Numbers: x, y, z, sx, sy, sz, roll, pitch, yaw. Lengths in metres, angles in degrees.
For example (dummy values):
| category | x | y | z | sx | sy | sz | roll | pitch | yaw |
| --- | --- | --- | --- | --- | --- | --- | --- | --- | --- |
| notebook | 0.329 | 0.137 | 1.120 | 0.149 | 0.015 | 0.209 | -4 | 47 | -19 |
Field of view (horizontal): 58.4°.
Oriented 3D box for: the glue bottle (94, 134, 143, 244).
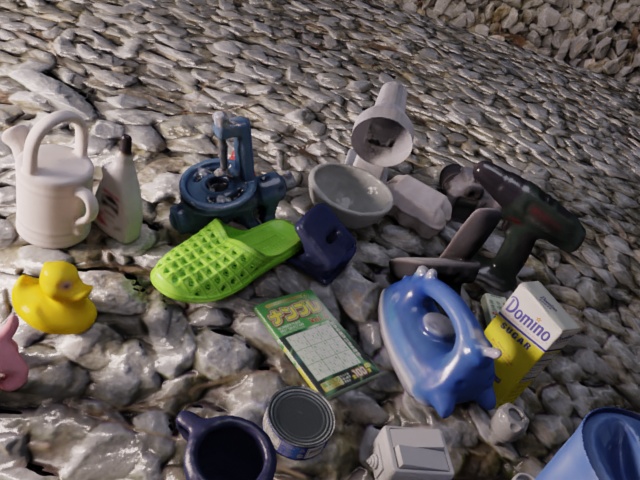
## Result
| category | x | y | z | sx | sy | sz | roll | pitch | yaw |
| --- | --- | --- | --- | --- | --- | --- | --- | --- | --- |
| glue bottle | -0.290 | -0.079 | 0.833 | 0.078 | 0.173 | 0.037 | 31 | 37 | 13 |

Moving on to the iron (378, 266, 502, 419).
| category | x | y | z | sx | sy | sz | roll | pitch | yaw |
| --- | --- | --- | --- | --- | --- | --- | --- | --- | --- |
| iron | 0.168 | 0.122 | 0.836 | 0.119 | 0.141 | 0.257 | -1 | 41 | -28 |

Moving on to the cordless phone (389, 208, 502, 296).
| category | x | y | z | sx | sy | sz | roll | pitch | yaw |
| --- | --- | --- | --- | --- | --- | --- | --- | --- | --- |
| cordless phone | 0.212 | 0.012 | 0.962 | 0.148 | 0.185 | 0.094 | 0 | 41 | -26 |

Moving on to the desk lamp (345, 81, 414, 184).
| category | x | y | z | sx | sy | sz | roll | pitch | yaw |
| --- | --- | --- | --- | --- | --- | --- | --- | --- | --- |
| desk lamp | 0.117 | -0.204 | 1.168 | 0.118 | 0.213 | 0.203 | 19 | 36 | -3 |

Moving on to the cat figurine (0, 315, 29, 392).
| category | x | y | z | sx | sy | sz | roll | pitch | yaw |
| --- | --- | --- | --- | --- | --- | --- | --- | --- | --- |
| cat figurine | -0.372 | 0.114 | 0.589 | 0.128 | 0.118 | 0.067 | -18 | 51 | -41 |

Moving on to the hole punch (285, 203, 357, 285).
| category | x | y | z | sx | sy | sz | roll | pitch | yaw |
| --- | --- | --- | --- | --- | --- | --- | --- | --- | --- |
| hole punch | 0.009 | 0.003 | 0.950 | 0.101 | 0.091 | 0.109 | 30 | 37 | 11 |

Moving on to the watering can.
| category | x | y | z | sx | sy | sz | roll | pitch | yaw |
| --- | --- | --- | --- | --- | --- | --- | --- | --- | --- |
| watering can | -0.373 | -0.094 | 0.793 | 0.173 | 0.194 | 0.101 | 21 | 36 | 0 |

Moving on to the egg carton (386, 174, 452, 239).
| category | x | y | z | sx | sy | sz | roll | pitch | yaw |
| --- | --- | --- | --- | --- | --- | --- | --- | --- | --- |
| egg carton | 0.191 | -0.070 | 1.156 | 0.150 | 0.069 | 0.107 | 31 | 37 | 12 |

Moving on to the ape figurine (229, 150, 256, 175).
| category | x | y | z | sx | sy | sz | roll | pitch | yaw |
| --- | --- | --- | --- | --- | --- | --- | --- | --- | --- |
| ape figurine | -0.147 | -0.127 | 1.037 | 0.076 | 0.092 | 0.078 | 23 | 36 | 2 |

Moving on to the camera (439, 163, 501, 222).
| category | x | y | z | sx | sy | sz | roll | pitch | yaw |
| --- | --- | --- | --- | --- | --- | --- | --- | --- | --- |
| camera | 0.324 | -0.113 | 1.253 | 0.143 | 0.101 | 0.136 | 11 | 37 | -14 |

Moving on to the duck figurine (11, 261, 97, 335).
| category | x | y | z | sx | sy | sz | roll | pitch | yaw |
| --- | --- | --- | --- | --- | --- | --- | --- | --- | --- |
| duck figurine | -0.327 | 0.061 | 0.708 | 0.104 | 0.086 | 0.077 | 22 | 36 | 0 |

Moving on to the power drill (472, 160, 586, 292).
| category | x | y | z | sx | sy | sz | roll | pitch | yaw |
| --- | --- | --- | --- | --- | --- | --- | --- | --- | --- |
| power drill | 0.346 | -0.015 | 1.047 | 0.229 | 0.208 | 0.076 | 25 | 36 | 5 |

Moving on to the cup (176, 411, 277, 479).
| category | x | y | z | sx | sy | sz | roll | pitch | yaw |
| --- | --- | --- | --- | --- | --- | --- | --- | --- | --- |
| cup | -0.109 | 0.236 | 0.587 | 0.117 | 0.095 | 0.092 | 34 | 38 | 17 |

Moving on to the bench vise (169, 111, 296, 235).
| category | x | y | z | sx | sy | sz | roll | pitch | yaw |
| --- | --- | --- | --- | --- | --- | --- | --- | --- | --- |
| bench vise | -0.132 | -0.113 | 0.918 | 0.121 | 0.220 | 0.208 | 38 | 39 | 22 |

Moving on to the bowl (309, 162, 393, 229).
| category | x | y | z | sx | sy | sz | roll | pitch | yaw |
| --- | --- | --- | --- | --- | --- | --- | --- | --- | --- |
| bowl | 0.050 | -0.072 | 1.082 | 0.167 | 0.075 | 0.167 | 14 | 36 | -10 |
